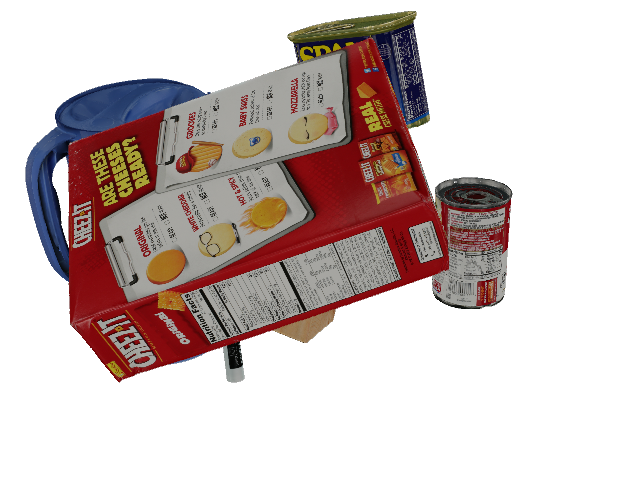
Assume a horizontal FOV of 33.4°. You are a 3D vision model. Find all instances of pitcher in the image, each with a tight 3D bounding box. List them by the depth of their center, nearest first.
[{"bbox_3d":[-0.158,-0.011,0.948,0.149,0.243,0.145,-2,26,4],"label":"pitcher"}]

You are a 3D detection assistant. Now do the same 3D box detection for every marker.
[{"bbox_3d":[-0.094,0.087,1.100,0.020,0.121,0.020,-5,14,1],"label":"marker"}]

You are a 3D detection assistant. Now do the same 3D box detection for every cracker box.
[{"bbox_3d":[-0.043,-0.022,0.657,0.214,0.164,0.072,-19,-46,6],"label":"cracker box"}]

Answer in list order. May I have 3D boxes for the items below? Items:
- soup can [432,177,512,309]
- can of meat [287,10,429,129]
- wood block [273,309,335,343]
[{"bbox_3d":[0.135,0.003,0.958,0.068,0.102,0.068,-1,24,0],"label":"soup can"},{"bbox_3d":[0.031,-0.127,0.825,0.102,0.084,0.057,2,22,40],"label":"can of meat"},{"bbox_3d":[-0.018,0.005,1.298,0.090,0.206,0.090,19,22,17],"label":"wood block"}]
